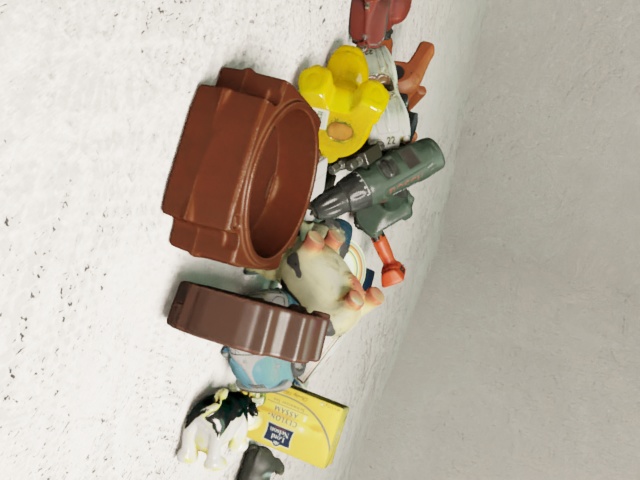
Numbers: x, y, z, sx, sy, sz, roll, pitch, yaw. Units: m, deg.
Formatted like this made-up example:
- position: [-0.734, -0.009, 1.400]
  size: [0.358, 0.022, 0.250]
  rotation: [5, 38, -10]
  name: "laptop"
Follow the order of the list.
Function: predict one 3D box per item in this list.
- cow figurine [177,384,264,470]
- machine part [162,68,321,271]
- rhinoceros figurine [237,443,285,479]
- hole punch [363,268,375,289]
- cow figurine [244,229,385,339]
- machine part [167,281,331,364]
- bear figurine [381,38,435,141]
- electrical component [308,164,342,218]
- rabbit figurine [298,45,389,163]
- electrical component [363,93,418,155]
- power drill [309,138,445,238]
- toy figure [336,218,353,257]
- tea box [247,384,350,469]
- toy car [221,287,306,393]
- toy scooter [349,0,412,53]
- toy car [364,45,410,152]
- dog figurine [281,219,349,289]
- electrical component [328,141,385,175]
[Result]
- position: [-0.129, 0.245, 0.756]
  size: [0.167, 0.068, 0.098]
  rotation: [-8, 107, -72]
  name: "cow figurine"
- position: [-0.073, -0.070, 0.600]
  size: [0.201, 0.087, 0.201]
  rotation: [21, 87, -74]
  name: "machine part"
- position: [-0.127, 0.457, 0.939]
  size: [0.112, 0.073, 0.190]
  rotation: [72, 38, -63]
  name: "rhinoceros figurine"
- position: [0.056, 0.100, 1.167]
  size: [0.142, 0.092, 0.115]
  rotation: [-70, 159, -1]
  name: "hole punch"
- position: [-0.021, 0.045, 0.720]
  size: [0.127, 0.195, 0.085]
  rotation: [-48, 157, 26]
  name: "cow figurine"
- position: [-0.077, 0.089, 0.601]
  size: [0.179, 0.180, 0.056]
  rotation: [34, 70, -72]
  name: "machine part"
- position: [0.155, -0.287, 1.067]
  size: [0.195, 0.120, 0.132]
  rotation: [65, 41, -68]
  name: "bear figurine"
- position: [0.009, -0.088, 0.910]
  size: [0.078, 0.045, 0.102]
  rotation: [27, 81, -71]
  name: "electrical component"
- position: [0.039, -0.206, 0.791]
  size: [0.162, 0.122, 0.173]
  rotation: [86, 10, -56]
  name: "rabbit figurine"
- position: [0.101, -0.204, 0.942]
  size: [0.058, 0.134, 0.115]
  rotation: [66, 41, -66]
  name: "electrical component"
- position: [0.092, -0.074, 0.896]
  size: [0.232, 0.086, 0.207]
  rotation: [-30, 157, -3]
  name: "power drill"
- position: [0.018, 0.030, 1.020]
  size: [0.057, 0.064, 0.154]
  rotation: [97, 15, -59]
  name: "toy figure"
- position: [-0.049, 0.283, 0.859]
  size: [0.068, 0.170, 0.098]
  rotation: [51, 56, -72]
  name: "tea box"
- position: [-0.076, 0.124, 0.752]
  size: [0.102, 0.109, 0.162]
  rotation: [56, 40, -45]
  name: "toy car"
- position: [0.096, -0.370, 0.875]
  size: [0.184, 0.075, 0.135]
  rotation: [-27, 131, -63]
  name: "toy scooter"
- position: [0.098, -0.236, 0.889]
  size: [0.056, 0.074, 0.202]
  rotation: [87, -6, -66]
  name: "toy car"
- position: [-0.006, -0.002, 0.881]
  size: [0.191, 0.121, 0.172]
  rotation: [-72, 177, -49]
  name: "dog figurine"
- position: [0.057, -0.125, 0.817]
  size: [0.094, 0.063, 0.021]
  rotation: [-38, 113, -39]
  name: "electrical component"
